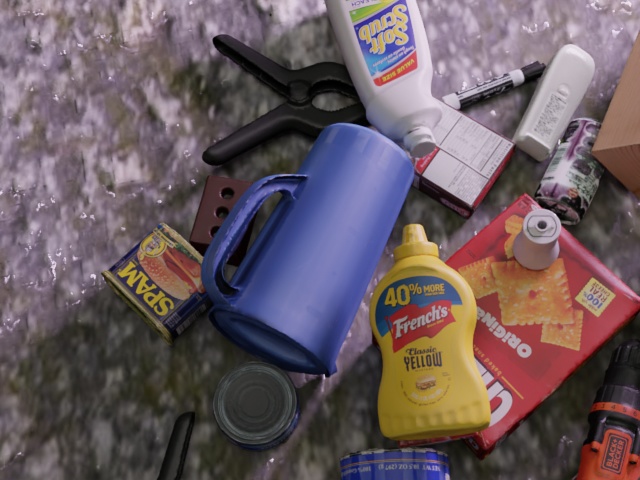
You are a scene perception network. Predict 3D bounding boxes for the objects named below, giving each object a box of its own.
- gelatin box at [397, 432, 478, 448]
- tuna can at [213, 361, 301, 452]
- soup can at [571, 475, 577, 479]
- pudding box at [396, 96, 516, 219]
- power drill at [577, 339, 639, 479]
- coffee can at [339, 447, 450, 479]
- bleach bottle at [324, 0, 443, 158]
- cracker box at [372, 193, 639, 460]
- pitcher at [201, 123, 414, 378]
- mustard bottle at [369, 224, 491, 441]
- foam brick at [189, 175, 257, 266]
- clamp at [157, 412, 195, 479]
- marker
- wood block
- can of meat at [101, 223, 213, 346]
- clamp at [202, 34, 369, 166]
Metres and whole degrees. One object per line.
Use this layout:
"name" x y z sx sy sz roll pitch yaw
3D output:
"gelatin box" 0.102 0.143 0.984 0.073 0.030 0.089 -11 75 8
"tuna can" -0.063 0.164 1.056 0.086 0.034 0.086 -1 69 4
"soup can" 0.232 0.267 0.979 0.102 0.068 0.068 -41 72 -10
"pudding box" 0.138 -0.090 1.134 0.113 0.039 0.090 33 75 13
"power drill" 0.326 0.193 0.940 0.188 0.057 0.184 17 67 12
"coffee can" 0.071 0.267 0.971 0.103 0.103 0.140 -3 69 3
"bleach bottle" 0.079 -0.196 1.140 0.102 0.068 0.251 -14 60 -7
"cracker box" 0.182 0.081 1.049 0.213 0.072 0.164 -40 71 -10
"pitcher" -0.007 0.001 1.058 0.145 0.149 0.242 22 70 12
"mustard bottle" 0.094 0.079 0.956 0.096 0.058 0.191 -10 72 16
"foam brick" -0.099 -0.020 1.118 0.053 0.051 0.078 10 71 8
"clamp" -0.147 0.252 1.027 0.171 0.039 0.120 -35 70 -9
"marker" 0.192 -0.169 1.170 0.121 0.020 0.020 -22 70 -4
"wood block" 0.369 -0.155 1.092 0.090 0.091 0.206 37 67 -29
"can of meat" -0.159 0.044 1.097 0.102 0.057 0.084 42 75 16
"clamp" -0.029 -0.144 1.166 0.210 0.036 0.164 8 66 4
